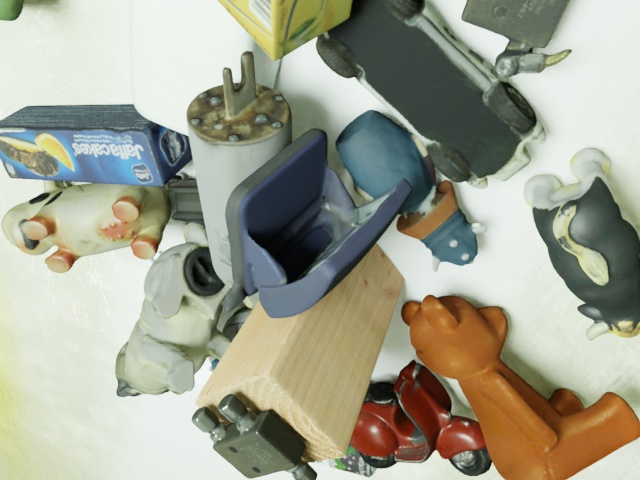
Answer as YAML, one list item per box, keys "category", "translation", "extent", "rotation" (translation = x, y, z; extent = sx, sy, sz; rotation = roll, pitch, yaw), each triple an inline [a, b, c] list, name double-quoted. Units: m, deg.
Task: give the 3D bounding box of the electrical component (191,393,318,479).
- category: "electrical component"
  translation: [-0.047, 0.151, 0.392]
  extent: [0.094, 0.021, 0.063]
  rotation: [45, 129, -13]

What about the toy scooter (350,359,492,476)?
- category: "toy scooter"
  translation: [0.091, 0.190, 0.594]
  extent: [0.184, 0.075, 0.135]
  rotation: [-11, 115, 41]

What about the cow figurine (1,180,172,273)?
- category: "cow figurine"
  translation: [-0.252, -0.028, 0.575]
  extent: [0.195, 0.127, 0.085]
  rotation: [-10, 122, 13]

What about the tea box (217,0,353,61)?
- category: "tea box"
  translation: [-0.053, -0.204, 0.318]
  extent: [0.170, 0.068, 0.098]
  rotation: [51, 163, 11]

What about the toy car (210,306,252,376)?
- category: "toy car"
  translation: [-0.057, 0.118, 0.606]
  extent: [0.162, 0.109, 0.102]
  rotation: [-8, 99, 41]

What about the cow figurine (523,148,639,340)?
- category: "cow figurine"
  translation: [0.218, 0.023, 0.406]
  extent: [0.068, 0.098, 0.167]
  rotation: [-26, 111, 29]

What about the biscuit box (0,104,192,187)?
- category: "biscuit box"
  translation: [-0.231, -0.096, 0.538]
  extent: [0.203, 0.063, 0.059]
  rotation: [5, 127, 21]

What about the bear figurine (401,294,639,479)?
- category: "bear figurine"
  translation: [0.172, 0.121, 0.506]
  extent: [0.196, 0.132, 0.120]
  rotation: [61, 168, 12]

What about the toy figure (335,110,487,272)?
- category: "toy figure"
  translation: [0.079, -0.039, 0.448]
  extent: [0.154, 0.058, 0.064]
  rotation: [45, 135, -18]

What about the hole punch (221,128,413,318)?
- category: "hole punch"
  translation: [-0.001, -0.001, 0.398]
  extent: [0.092, 0.142, 0.115]
  rotation: [29, 144, 17]

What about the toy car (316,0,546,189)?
- category: "toy car"
  translation: [0.077, -0.118, 0.392]
  extent: [0.201, 0.056, 0.073]
  rotation: [40, 124, -10]

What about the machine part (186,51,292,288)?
- category: "machine part"
  translation: [-0.061, -0.036, 0.442]
  extent: [0.079, 0.079, 0.243]
  rotation: [18, 140, 11]

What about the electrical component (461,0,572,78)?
- category: "electrical component"
  translation: [0.135, -0.157, 0.342]
  extent: [0.078, 0.045, 0.102]
  rotation: [26, 131, 2]

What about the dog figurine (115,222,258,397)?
- category: "dog figurine"
  translation: [-0.162, 0.081, 0.566]
  extent: [0.121, 0.172, 0.191]
  rotation: [16, 161, -41]

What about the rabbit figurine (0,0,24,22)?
- category: "rabbit figurine"
  translation: [-0.290, -0.264, 0.408]
  extent: [0.159, 0.121, 0.170]
  rotation: [18, 115, 19]

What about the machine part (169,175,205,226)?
- category: "machine part"
  translation: [-0.109, -0.005, 0.569]
  extent: [0.084, 0.039, 0.138]
  rotation: [0, 123, 17]
